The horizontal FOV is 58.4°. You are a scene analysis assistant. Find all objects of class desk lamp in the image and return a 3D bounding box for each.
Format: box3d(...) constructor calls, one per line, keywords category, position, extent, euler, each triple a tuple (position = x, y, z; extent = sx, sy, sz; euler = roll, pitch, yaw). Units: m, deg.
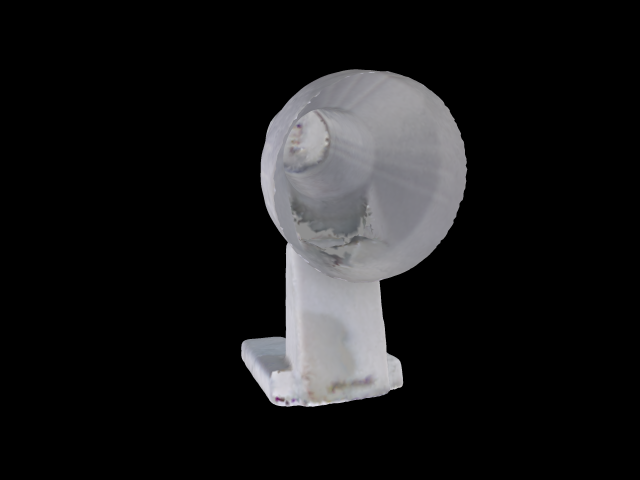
box3d(category="desk lamp", position=(0.004, 0.001, 0.400), extent=(0.118, 0.213, 0.203), euler=(-1, 2, -19))
